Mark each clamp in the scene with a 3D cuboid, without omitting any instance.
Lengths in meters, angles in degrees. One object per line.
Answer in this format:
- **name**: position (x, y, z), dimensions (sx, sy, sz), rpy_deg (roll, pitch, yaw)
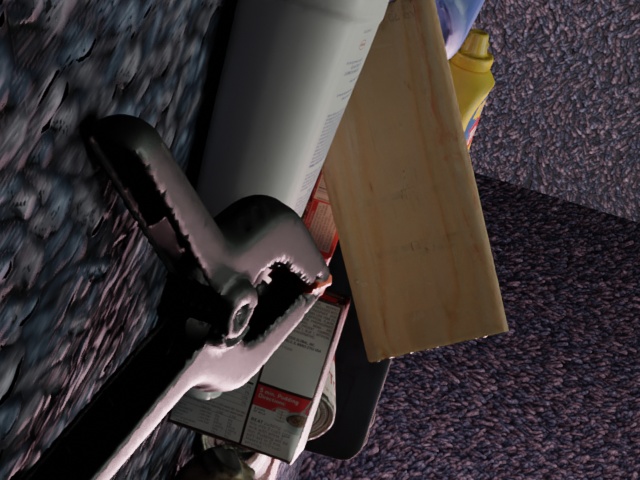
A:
- **clamp**: position (-0.049, 0.019, 0.455), dimensions (0.209, 0.036, 0.165), rpy_deg (-23, 132, -60)

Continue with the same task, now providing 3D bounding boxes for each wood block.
- **wood block**: position (0.048, -0.041, 0.670), dimensions (0.091, 0.090, 0.206), rpy_deg (-85, 162, -82)

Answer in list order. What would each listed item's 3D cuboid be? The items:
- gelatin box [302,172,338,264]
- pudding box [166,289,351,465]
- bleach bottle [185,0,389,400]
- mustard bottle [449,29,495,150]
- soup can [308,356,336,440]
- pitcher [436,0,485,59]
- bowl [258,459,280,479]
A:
- **gelatin box**: position (-0.005, 0.001, 0.768), dimensions (0.073, 0.030, 0.089), rpy_deg (112, -2, -47)
- **pudding box**: position (-0.040, 0.076, 0.681), dimensions (0.039, 0.090, 0.113), rpy_deg (-33, 141, -79)
- **bleach bottle**: position (-0.034, -0.025, 0.564), dimensions (0.102, 0.068, 0.251), rpy_deg (-48, 158, -68)
- **mustard bottle**: position (0.130, -0.118, 1.060), dimensions (0.096, 0.058, 0.192), rpy_deg (-56, 163, -58)
- **soup can**: position (-0.022, 0.100, 0.846), dimensions (0.102, 0.068, 0.069), rpy_deg (-91, -170, -48)
- **pitcher**: position (0.086, -0.253, 0.806), dimensions (0.242, 0.149, 0.145), rpy_deg (-65, -173, -33)
- **bowl**: position (-0.074, 0.228, 1.025), dimensions (0.162, 0.055, 0.162), rpy_deg (18, 89, -85)
